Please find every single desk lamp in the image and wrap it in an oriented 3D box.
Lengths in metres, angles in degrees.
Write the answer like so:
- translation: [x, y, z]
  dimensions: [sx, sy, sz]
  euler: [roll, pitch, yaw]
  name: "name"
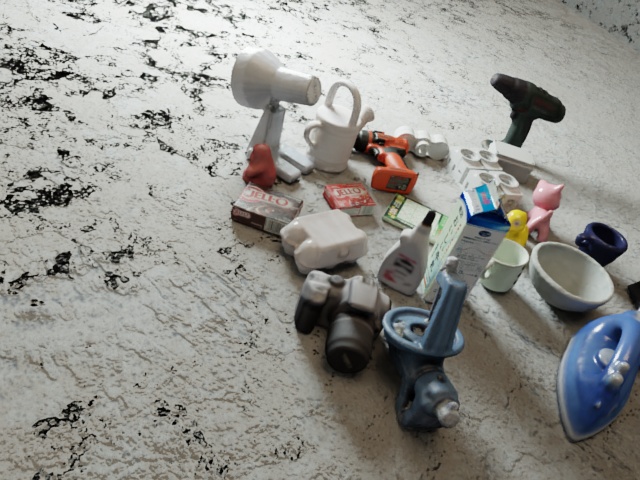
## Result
- translation: [-0.087, -0.263, 1.168]
  dimensions: [0.203, 0.213, 0.118]
  euler: [33, 40, 15]
  name: "desk lamp"

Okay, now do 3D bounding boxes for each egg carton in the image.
- translation: [0.009, 0.004, 1.012]
  dimensions: [0.151, 0.069, 0.107]
  euler: [-14, 50, -35]
  name: "egg carton"

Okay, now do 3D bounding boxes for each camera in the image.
- translation: [0.035, 0.120, 0.862]
  dimensions: [0.143, 0.101, 0.137]
  euler: [17, 39, -4]
  name: "camera"

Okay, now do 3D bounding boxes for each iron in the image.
- translation: [0.468, 0.202, 0.919]
  dimensions: [0.118, 0.141, 0.259]
  euler: [33, 41, 16]
  name: "iron"

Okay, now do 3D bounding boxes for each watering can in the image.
- translation: [0.041, -0.253, 1.227]
  dimensions: [0.100, 0.194, 0.173]
  euler: [31, 40, 14]
  name: "watering can"

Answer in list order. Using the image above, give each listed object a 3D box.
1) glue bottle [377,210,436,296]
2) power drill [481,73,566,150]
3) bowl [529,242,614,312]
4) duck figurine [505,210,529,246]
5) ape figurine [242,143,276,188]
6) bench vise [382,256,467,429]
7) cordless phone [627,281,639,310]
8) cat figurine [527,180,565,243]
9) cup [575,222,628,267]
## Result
- translation: [0.158, 0.016, 0.979]
  dimensions: [0.078, 0.173, 0.037]
  euler: [25, 39, 7]
  name: "glue bottle"
- translation: [0.508, -0.315, 1.488]
  dimensions: [0.230, 0.208, 0.075]
  euler: [8, 40, -14]
  name: "power drill"
- translation: [0.474, 0.084, 1.114]
  dimensions: [0.167, 0.075, 0.167]
  euler: [12, 39, -10]
  name: "bowl"
- translation: [0.405, -0.025, 1.202]
  dimensions: [0.105, 0.086, 0.077]
  euler: [-10, 48, -32]
  name: "duck figurine"
- translation: [-0.118, -0.149, 1.119]
  dimensions: [0.076, 0.092, 0.078]
  euler: [33, 40, 15]
  name: "ape figurine"
- translation: [0.170, 0.144, 0.796]
  dimensions: [0.122, 0.220, 0.207]
  euler: [-7, 46, -29]
  name: "bench vise"
- translation: [0.712, 0.080, 1.132]
  dimensions: [0.094, 0.185, 0.147]
  euler: [13, 39, -8]
  name: "cordless phone"
- translation: [0.501, -0.075, 1.276]
  dimensions: [0.067, 0.118, 0.128]
  euler: [23, 39, 4]
  name: "cat figurine"
- translation: [0.573, 0.023, 1.210]
  dimensions: [0.118, 0.095, 0.091]
  euler: [2, 42, -21]
  name: "cup"
